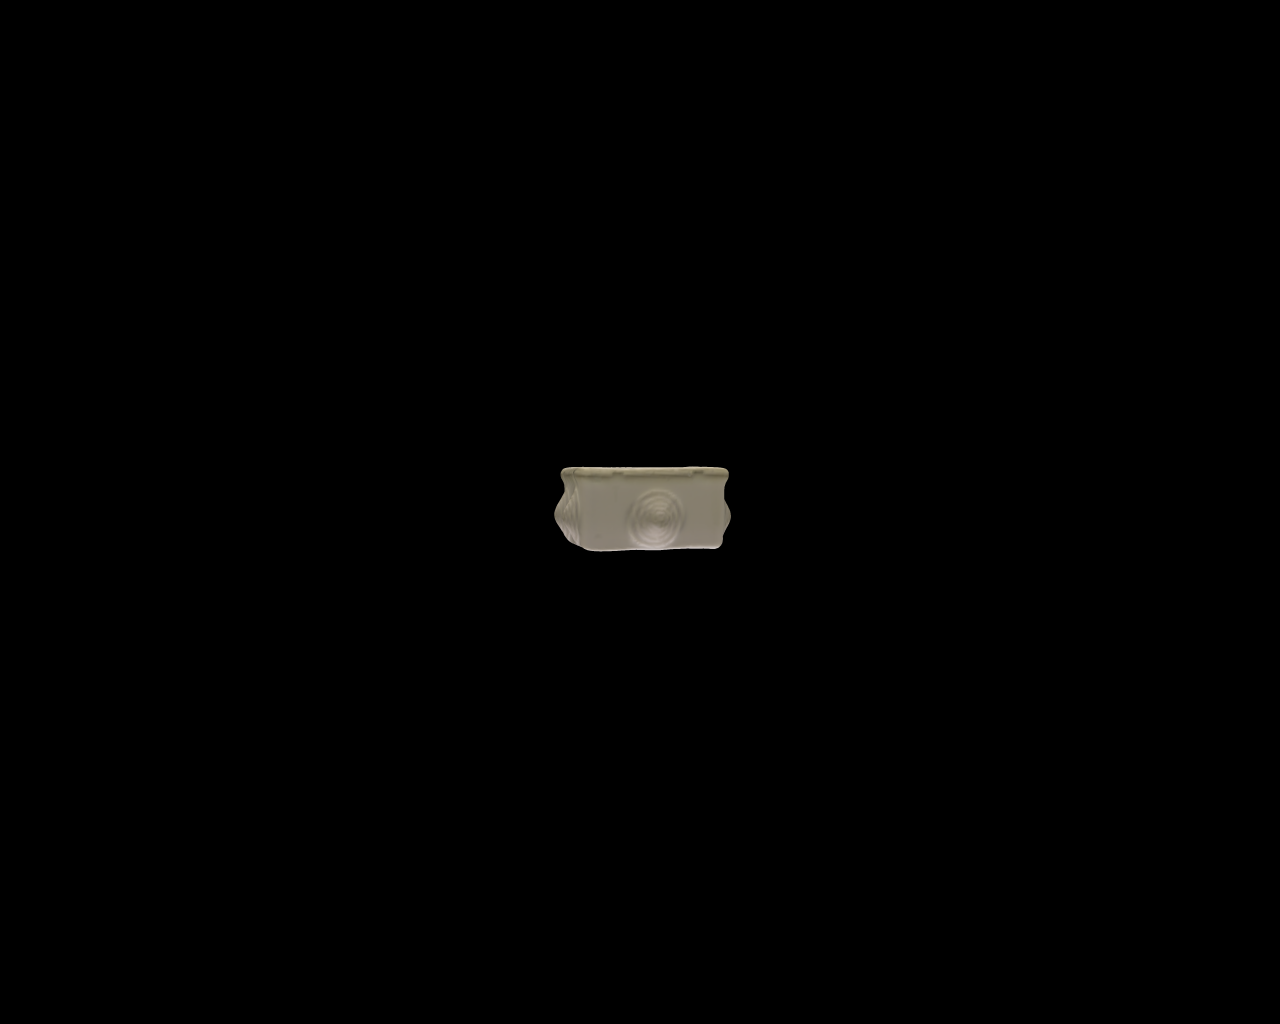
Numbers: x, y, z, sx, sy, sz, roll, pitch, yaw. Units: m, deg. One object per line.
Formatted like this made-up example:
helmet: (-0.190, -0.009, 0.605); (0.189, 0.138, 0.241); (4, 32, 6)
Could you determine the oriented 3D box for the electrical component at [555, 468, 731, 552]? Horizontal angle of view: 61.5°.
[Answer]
electrical component: (0.001, -0.003, 0.650); (0.100, 0.048, 0.100); (-1, 3, -11)
